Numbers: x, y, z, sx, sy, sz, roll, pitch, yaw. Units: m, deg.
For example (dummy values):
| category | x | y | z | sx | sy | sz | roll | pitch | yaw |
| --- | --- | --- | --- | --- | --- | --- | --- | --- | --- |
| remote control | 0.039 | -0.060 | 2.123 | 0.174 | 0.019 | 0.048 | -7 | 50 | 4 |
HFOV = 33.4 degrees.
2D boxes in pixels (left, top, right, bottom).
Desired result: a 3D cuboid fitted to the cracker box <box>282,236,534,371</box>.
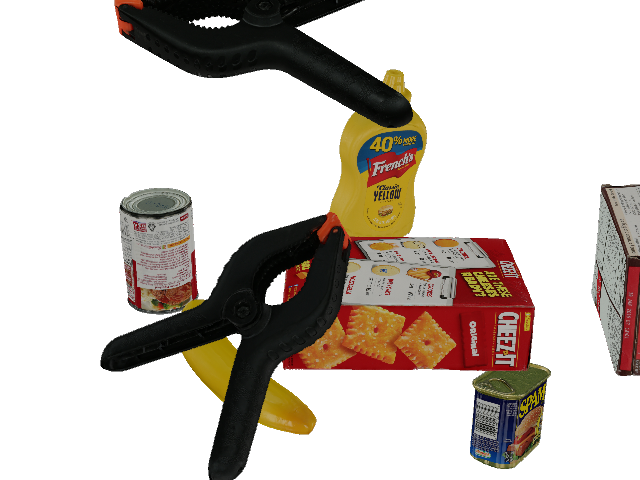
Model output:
| category | x | y | z | sx | sy | sz | roll | pitch | yaw |
| --- | --- | --- | --- | --- | --- | --- | --- | --- | --- |
| cracker box | 0.074 | 0.056 | 0.977 | 0.213 | 0.072 | 0.164 | 1 | 21 | 0 |

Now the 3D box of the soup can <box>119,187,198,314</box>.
| category | x | y | z | sx | sy | sz | roll | pitch | yaw |
| --- | --- | --- | --- | --- | --- | --- | --- | --- | --- |
| soup can | -0.152 | 0.009 | 1.007 | 0.068 | 0.102 | 0.068 | -1 | 24 | 0 |

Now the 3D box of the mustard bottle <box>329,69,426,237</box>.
| category | x | y | z | sx | sy | sz | roll | pitch | yaw |
| --- | --- | --- | --- | --- | --- | --- | --- | --- | --- |
| mustard bottle | 0.066 | -0.091 | 1.144 | 0.096 | 0.192 | 0.058 | -7 | 32 | -24 |

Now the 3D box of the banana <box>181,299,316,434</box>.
| category | x | y | z | sx | sy | sz | roll | pitch | yaw |
| --- | --- | --- | --- | --- | --- | --- | --- | --- | --- |
| banana | -0.070 | 0.092 | 0.841 | 0.069 | 0.037 | 0.198 | -8 | 30 | -22 |

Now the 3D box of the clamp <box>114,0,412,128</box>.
| category | x | y | z | sx | sy | sz | roll | pitch | yaw |
| --- | --- | --- | --- | --- | --- | --- | --- | --- | --- |
| clamp | -0.032 | -0.136 | 0.708 | 0.210 | 0.164 | 0.036 | -1 | -40 | -1 |

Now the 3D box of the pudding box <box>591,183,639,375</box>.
| category | x | y | z | sx | sy | sz | roll | pitch | yaw |
| --- | --- | --- | --- | --- | --- | --- | --- | --- | --- |
| pudding box | 0.210 | 0.024 | 0.713 | 0.039 | 0.090 | 0.113 | 0 | 28 | 4 |

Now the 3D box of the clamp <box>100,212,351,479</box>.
| category | x | y | z | sx | sy | sz | roll | pitch | yaw |
| --- | --- | --- | --- | --- | --- | --- | --- | --- | --- |
| clamp | -0.039 | 0.059 | 0.641 | 0.171 | 0.120 | 0.039 | -40 | -23 | -1 |

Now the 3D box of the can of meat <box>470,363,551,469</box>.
| category | x | y | z | sx | sy | sz | roll | pitch | yaw |
| --- | --- | --- | --- | --- | --- | --- | --- | --- | --- |
| can of meat | 0.198 | 0.182 | 1.122 | 0.058 | 0.084 | 0.101 | 12 | 17 | 31 |
